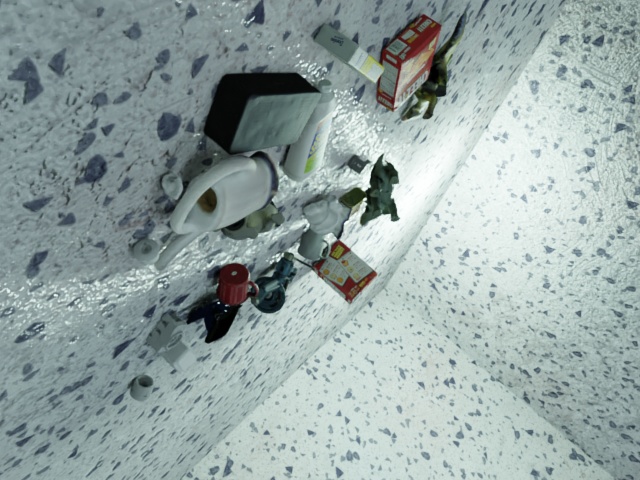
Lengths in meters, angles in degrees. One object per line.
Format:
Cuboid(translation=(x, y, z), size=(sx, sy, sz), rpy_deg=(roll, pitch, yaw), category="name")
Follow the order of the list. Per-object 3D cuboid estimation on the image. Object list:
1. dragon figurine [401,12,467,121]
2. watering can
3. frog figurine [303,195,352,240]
Cuboid(translation=(0.363, -0.527, 1.609), size=(0.402, 0.122, 0.248), rpy_deg=(-60, 178, 35), category="dragon figurine")
Cuboid(translation=(-0.209, -0.064, 1.029), size=(0.227, 0.105, 0.341), rpy_deg=(-28, 168, -44), category="watering can")
Cuboid(translation=(0.005, -0.082, 1.622), size=(0.159, 0.125, 0.135), rpy_deg=(15, 129, -32), category="frog figurine")
